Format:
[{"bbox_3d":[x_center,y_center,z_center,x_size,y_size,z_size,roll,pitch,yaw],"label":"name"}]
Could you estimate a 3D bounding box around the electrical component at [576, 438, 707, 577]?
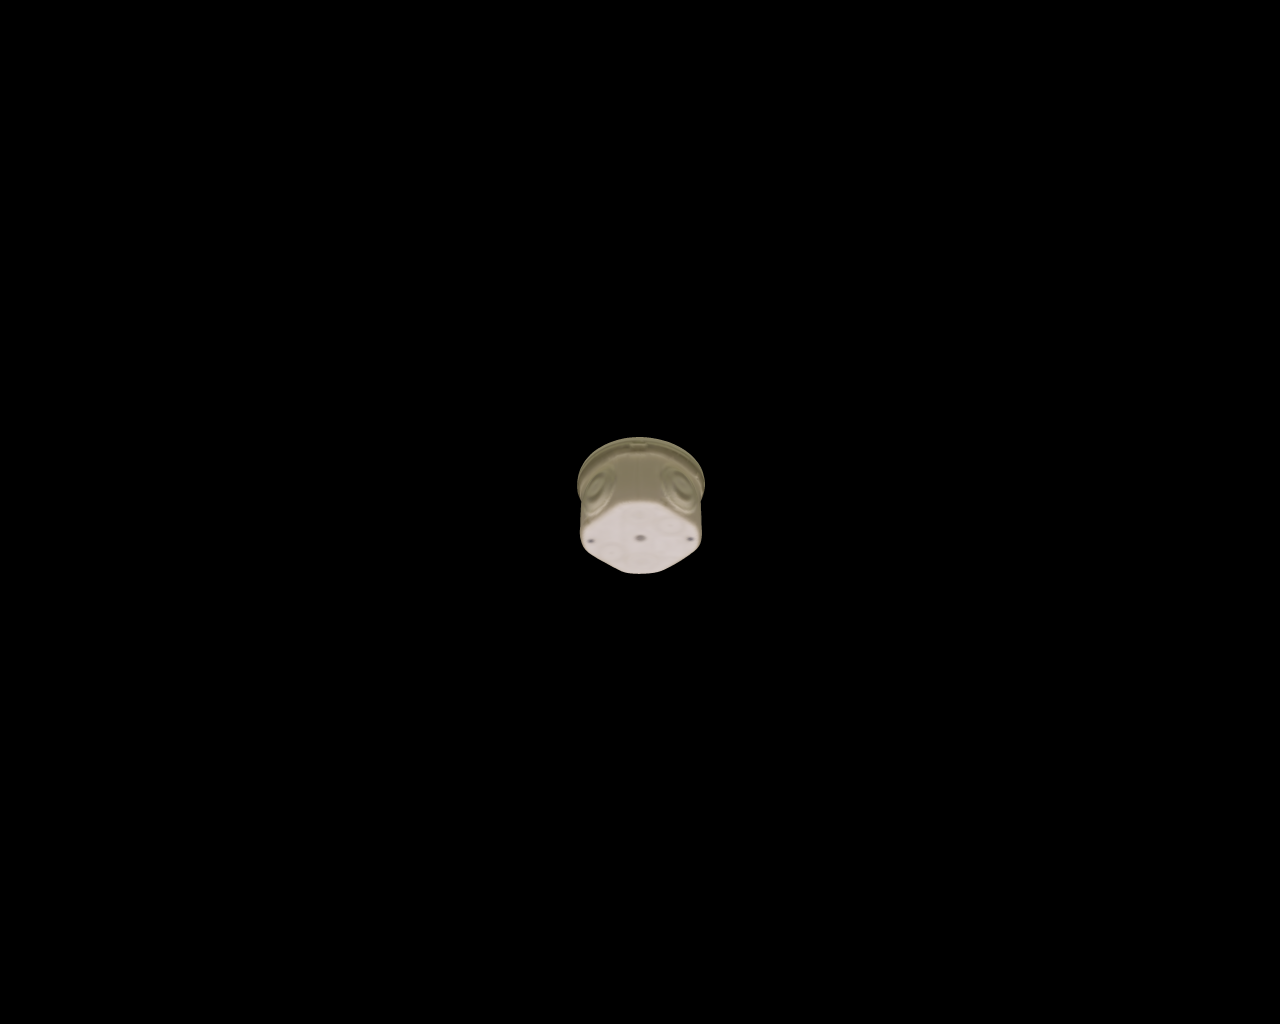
[{"bbox_3d":[0.001,-0.003,0.650,0.080,0.051,0.080,0,-40,0],"label":"electrical component"}]
